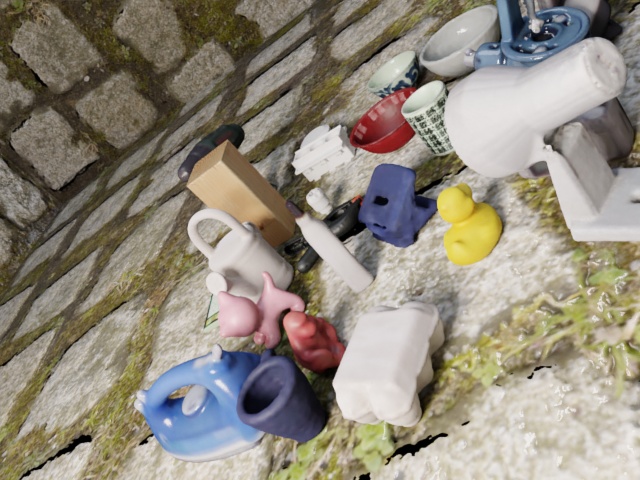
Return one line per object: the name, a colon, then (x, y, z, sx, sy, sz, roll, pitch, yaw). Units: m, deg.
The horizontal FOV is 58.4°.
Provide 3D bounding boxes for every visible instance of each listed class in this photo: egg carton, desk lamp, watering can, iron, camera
egg carton: (0.080, 0.139, 0.654, 0.107, 0.069, 0.150, -14, 39, 43)
desk lamp: (0.261, -0.104, 0.599, 0.202, 0.214, 0.118, 1, 50, 53)
watering can: (-0.141, 0.025, 0.970, 0.101, 0.194, 0.172, -38, 28, 10)
iron: (-0.175, 0.224, 0.793, 0.257, 0.142, 0.118, -29, 31, 25)
camera: (0.315, -0.166, 0.739, 0.142, 0.101, 0.137, -12, 41, 45)

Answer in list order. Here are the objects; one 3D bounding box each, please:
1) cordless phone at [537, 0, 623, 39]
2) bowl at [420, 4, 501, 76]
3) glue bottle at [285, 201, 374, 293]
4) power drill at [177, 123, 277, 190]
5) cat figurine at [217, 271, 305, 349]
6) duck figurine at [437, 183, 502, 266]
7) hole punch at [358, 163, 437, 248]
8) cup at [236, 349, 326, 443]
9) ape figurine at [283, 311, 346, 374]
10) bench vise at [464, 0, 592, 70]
cordless phone: (0.365, -0.376, 0.875, 0.094, 0.185, 0.147, -37, 28, 11)
bowl: (0.279, -0.367, 1.098, 0.167, 0.075, 0.167, -32, 30, 21)
glue bottle: (0.008, 0.003, 0.828, 0.037, 0.173, 0.078, -42, 28, 2)
power drill: (-0.197, -0.148, 1.273, 0.075, 0.209, 0.229, -23, 34, 34)
cat figurine: (-0.104, 0.108, 0.887, 0.128, 0.118, 0.067, -53, 29, -19)
duck figurine: (0.181, -0.027, 0.735, 0.077, 0.086, 0.105, -14, 39, 43)
hole punch: (0.108, -0.053, 0.864, 0.101, 0.091, 0.108, -49, 28, -11)
cup: (-0.041, 0.196, 0.706, 0.091, 0.095, 0.117, -36, 28, 14)
ape figurine: (-0.013, 0.130, 0.765, 0.076, 0.092, 0.078, -21, 35, 36)
bench vise: (0.284, -0.299, 0.837, 0.206, 0.220, 0.121, -16, 38, 41)
